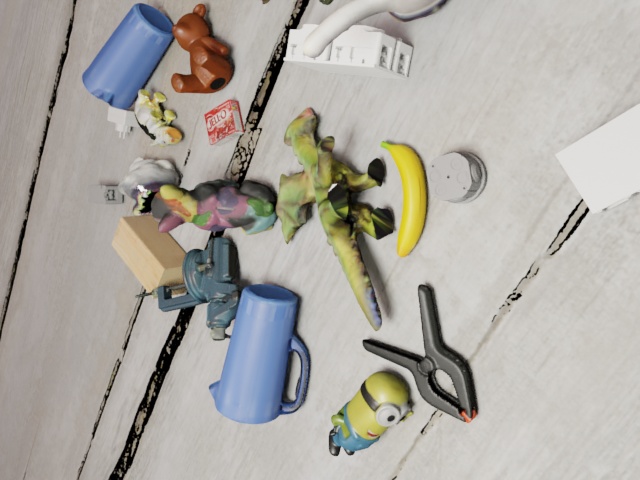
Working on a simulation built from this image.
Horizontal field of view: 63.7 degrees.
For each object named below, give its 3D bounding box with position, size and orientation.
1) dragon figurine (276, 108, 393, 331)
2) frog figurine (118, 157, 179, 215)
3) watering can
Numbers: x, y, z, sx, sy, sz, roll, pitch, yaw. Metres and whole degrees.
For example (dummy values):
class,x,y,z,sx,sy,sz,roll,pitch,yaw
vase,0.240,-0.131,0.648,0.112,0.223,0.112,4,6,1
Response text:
class,x,y,z,sx,sy,sz,roll,pitch,yaw
dragon figurine,0.003,-0.047,0.929,0.241,0.122,0.412,-11,83,55
frog figurine,-0.411,-0.151,1.223,0.137,0.120,0.162,-28,62,2
watering can,0.112,-0.369,0.710,0.104,0.224,0.345,44,100,10
